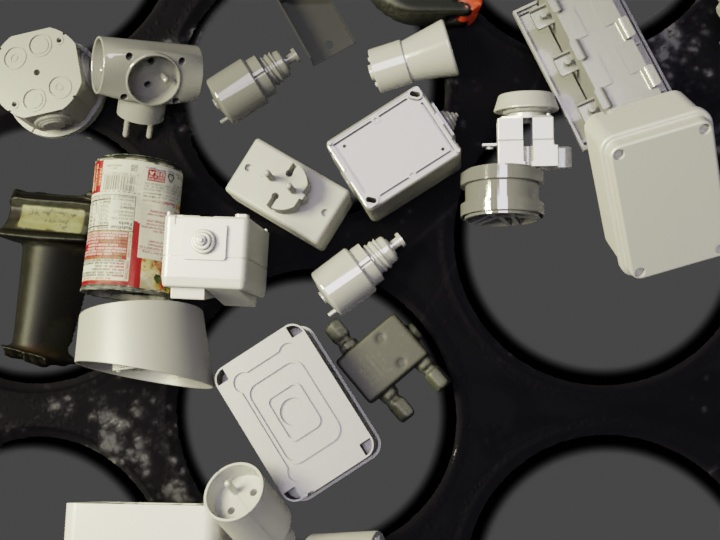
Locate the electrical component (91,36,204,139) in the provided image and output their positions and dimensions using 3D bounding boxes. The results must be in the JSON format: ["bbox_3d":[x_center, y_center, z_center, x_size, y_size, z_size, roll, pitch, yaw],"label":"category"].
[{"bbox_3d":[-0.167,-0.138,0.833,0.077,0.044,0.079,0,121,-26],"label":"electrical component"}]

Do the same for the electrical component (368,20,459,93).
[{"bbox_3d":[0.039,-0.161,0.825,0.065,0.044,0.044,-16,80,8],"label":"electrical component"}]

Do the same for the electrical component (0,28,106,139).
[{"bbox_3d":[-0.244,-0.147,0.845,0.080,0.051,0.080,-1,82,6],"label":"electrical component"}]

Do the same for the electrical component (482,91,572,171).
[{"bbox_3d":[0.125,-0.103,0.805,0.066,0.048,0.055,-1,89,6],"label":"electrical component"}]

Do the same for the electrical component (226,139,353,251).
[{"bbox_3d":[-0.055,-0.059,0.801,0.083,0.075,0.047,31,86,9],"label":"electrical component"}]

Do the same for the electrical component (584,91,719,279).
[{"bbox_3d":[0.209,-0.059,0.755,0.078,0.057,0.113,-16,118,3],"label":"electrical component"}]

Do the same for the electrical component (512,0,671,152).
[{"bbox_3d":[0.176,-0.161,0.799,0.079,0.063,0.121,-25,80,2],"label":"electrical component"}]

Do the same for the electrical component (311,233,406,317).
[{"bbox_3d":[0.000,0.000,0.804,0.078,0.040,0.040,-37,80,-1],"label":"electrical component"}]

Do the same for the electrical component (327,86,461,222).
[{"bbox_3d":[0.032,-0.088,0.803,0.096,0.061,0.061,-32,80,0],"label":"electrical component"}]

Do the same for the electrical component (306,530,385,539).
[{"bbox_3d":[-0.019,0.233,0.741,0.060,0.108,0.108,0,82,12],"label":"electrical component"}]

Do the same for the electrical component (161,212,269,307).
[{"bbox_3d":[-0.106,-0.007,0.788,0.062,0.096,0.061,2,84,6],"label":"electrical component"}]

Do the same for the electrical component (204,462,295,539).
[{"bbox_3d":[-0.071,0.172,0.745,0.043,0.081,0.043,-12,48,14],"label":"electrical component"}]

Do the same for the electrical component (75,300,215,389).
[{"bbox_3d":[-0.157,0.057,0.784,0.099,0.099,0.064,-6,75,5],"label":"electrical component"}]

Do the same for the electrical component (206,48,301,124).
[{"bbox_3d":[-0.082,-0.146,0.834,0.078,0.040,0.040,-32,80,0],"label":"electrical component"}]

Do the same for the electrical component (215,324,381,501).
[{"bbox_3d":[-0.044,0.104,0.785,0.078,0.057,0.113,-33,80,0],"label":"electrical component"}]

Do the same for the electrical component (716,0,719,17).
[{"bbox_3d":[0.289,-0.200,0.792,0.047,0.065,0.076,34,86,9],"label":"electrical component"}]

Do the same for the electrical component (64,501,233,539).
[{"bbox_3d":[-0.149,0.197,0.772,0.113,0.078,0.057,0,79,6],"label":"electrical component"}]
